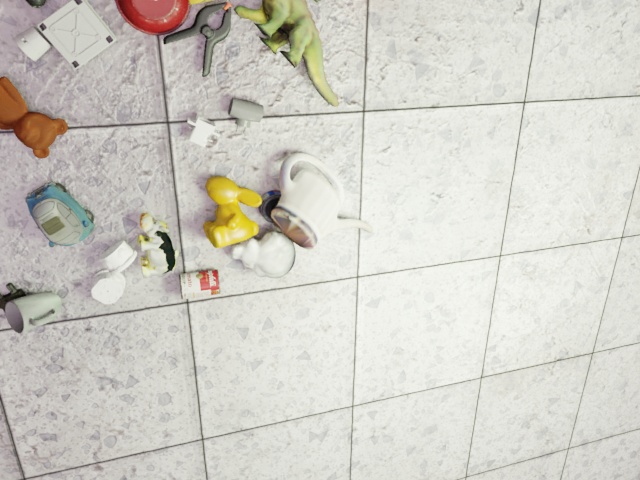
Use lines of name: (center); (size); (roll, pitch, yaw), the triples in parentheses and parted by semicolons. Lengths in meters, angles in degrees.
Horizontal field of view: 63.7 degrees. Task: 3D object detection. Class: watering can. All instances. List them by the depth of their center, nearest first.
watering can: (0.004, -0.068, 1.357); (0.343, 0.103, 0.228); (46, 62, -26)

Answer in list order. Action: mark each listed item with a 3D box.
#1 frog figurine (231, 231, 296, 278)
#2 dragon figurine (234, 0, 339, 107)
frog figurine: (-0.149, 0.036, 1.366); (0.159, 0.125, 0.135); (7, 131, -33)
dragon figurine: (-0.034, -0.524, 1.179); (0.405, 0.123, 0.243); (39, 88, -29)
